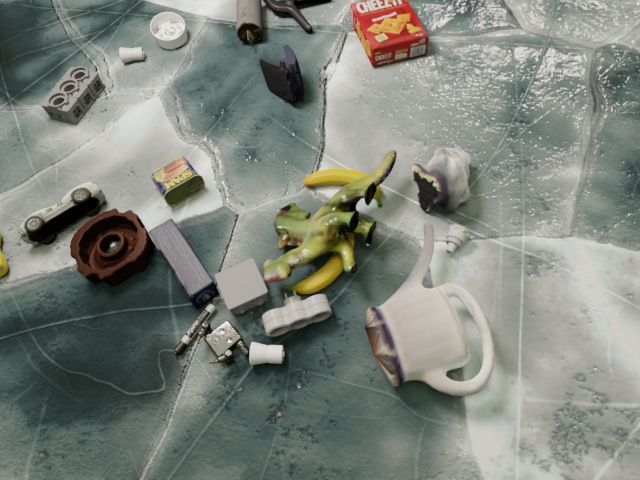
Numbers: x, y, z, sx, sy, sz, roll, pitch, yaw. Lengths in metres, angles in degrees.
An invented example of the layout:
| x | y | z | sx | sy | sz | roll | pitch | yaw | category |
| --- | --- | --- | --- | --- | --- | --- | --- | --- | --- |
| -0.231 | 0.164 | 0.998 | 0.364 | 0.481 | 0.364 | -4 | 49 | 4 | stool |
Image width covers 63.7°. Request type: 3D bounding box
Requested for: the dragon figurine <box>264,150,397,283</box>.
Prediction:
| x | y | z | sx | sy | sz | roll | pitch | yaw | category |
| --- | --- | --- | --- | --- | --- | --- | --- | --- | --- |
| 0.003 | -0.056 | 1.119 | 0.243 | 0.119 | 0.419 | 5 | 47 | 30 | dragon figurine |

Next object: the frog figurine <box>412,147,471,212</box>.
| x | y | z | sx | sy | sz | roll | pitch | yaw | category |
| --- | --- | --- | --- | --- | --- | --- | --- | --- | --- |
| 0.298 | -0.146 | 1.160 | 0.161 | 0.122 | 0.137 | -29 | 95 | -22 | frog figurine |

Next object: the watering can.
| x | y | z | sx | sy | sz | roll | pitch | yaw | category |
| --- | --- | --- | --- | --- | --- | --- | --- | --- | --- |
| 0.193 | 0.138 | 1.000 | 0.225 | 0.102 | 0.355 | -16 | 60 | -4 | watering can |
